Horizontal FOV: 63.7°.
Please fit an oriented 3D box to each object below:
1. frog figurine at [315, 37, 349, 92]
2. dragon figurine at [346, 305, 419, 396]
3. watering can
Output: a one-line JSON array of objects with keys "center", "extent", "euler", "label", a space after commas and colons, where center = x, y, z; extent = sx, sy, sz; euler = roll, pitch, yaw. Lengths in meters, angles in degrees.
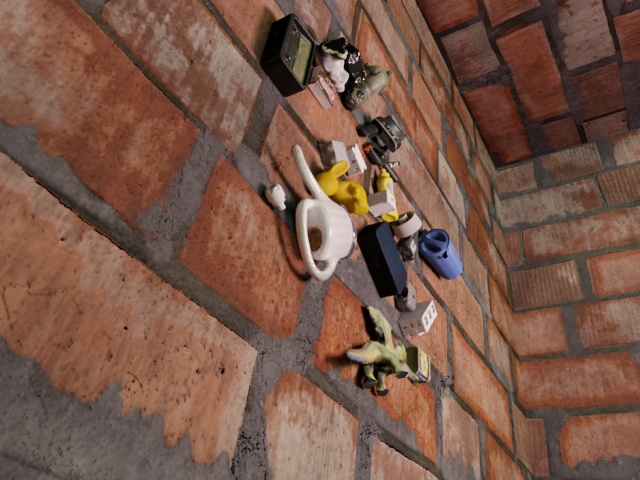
[{"center": [0.038, -0.571, 1.701], "extent": [0.155, 0.123, 0.140], "euler": [101, -26, -50], "label": "frog figurine"}, {"center": [0.164, 0.300, 1.487], "extent": [0.403, 0.121, 0.249], "euler": [46, 23, -43], "label": "dragon figurine"}, {"center": [0.004, -0.068, 1.346], "extent": [0.224, 0.103, 0.350], "euler": [6, 75, -59], "label": "watering can"}]
